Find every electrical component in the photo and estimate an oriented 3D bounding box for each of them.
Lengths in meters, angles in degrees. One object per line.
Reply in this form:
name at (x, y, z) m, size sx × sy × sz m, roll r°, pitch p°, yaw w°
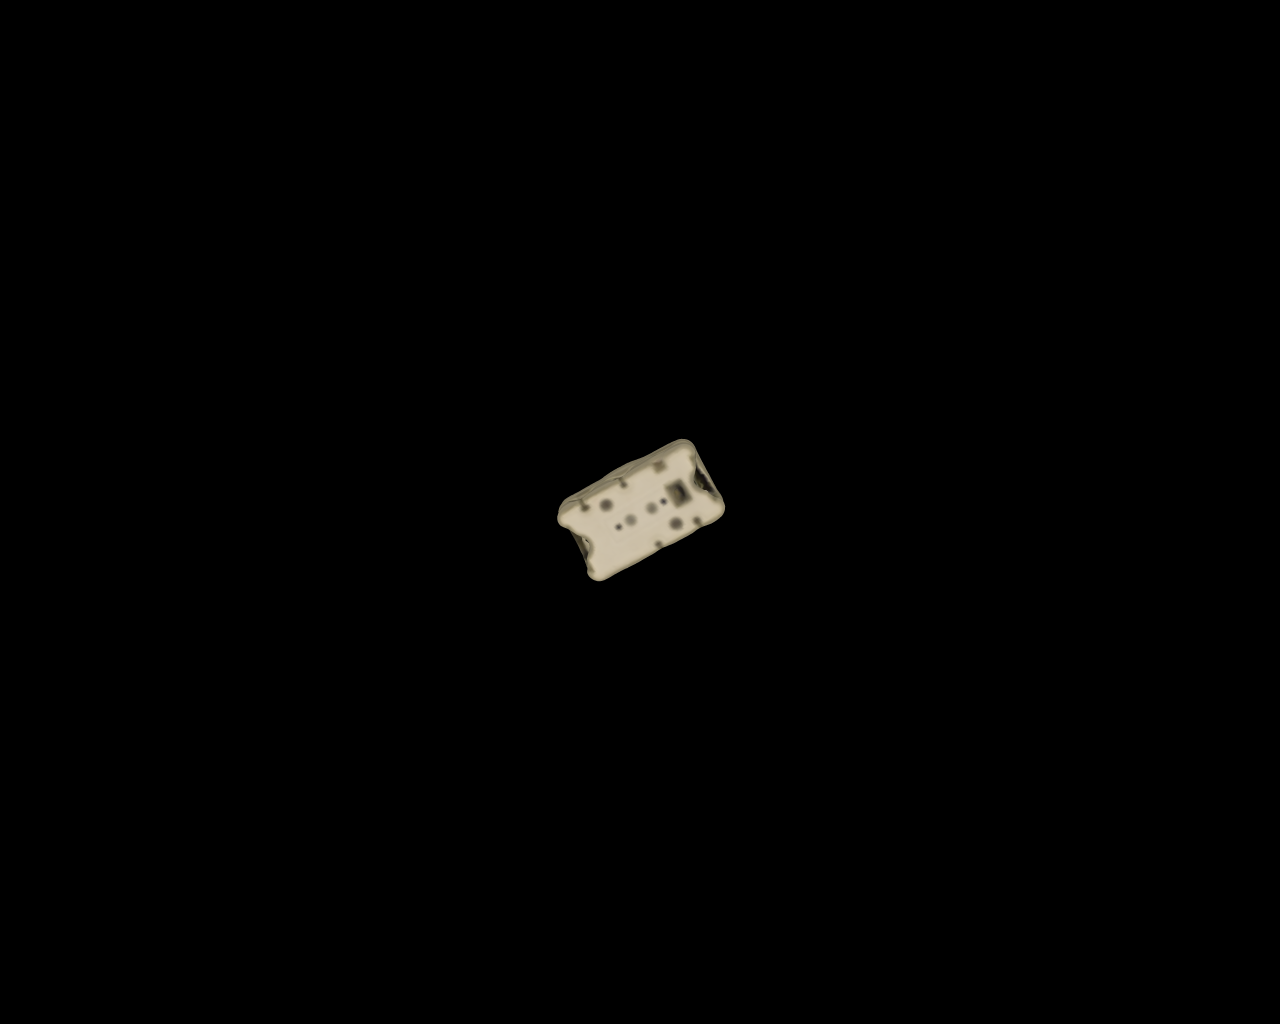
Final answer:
electrical component at (0.001, -0.003, 0.650) m, size 0.089 × 0.050 × 0.056 m, roll -28°, pitch 7°, yaw 4°
